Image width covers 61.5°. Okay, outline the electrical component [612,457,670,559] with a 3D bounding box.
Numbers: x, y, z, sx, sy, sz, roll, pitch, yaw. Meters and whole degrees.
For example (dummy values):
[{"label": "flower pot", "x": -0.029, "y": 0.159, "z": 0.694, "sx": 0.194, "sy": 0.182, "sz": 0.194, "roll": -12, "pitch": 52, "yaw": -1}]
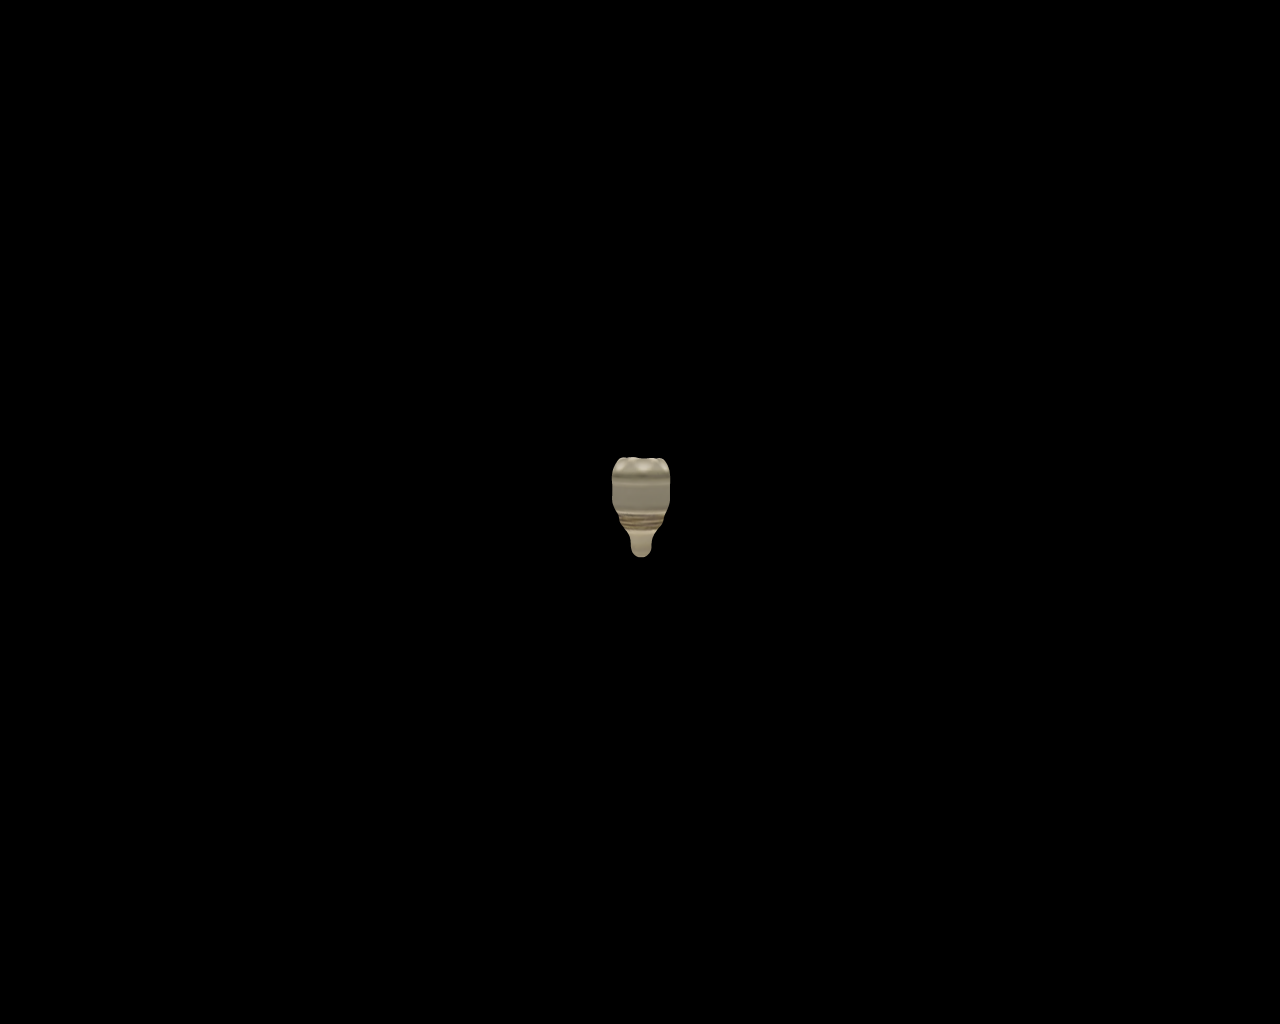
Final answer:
[{"label": "electrical component", "x": 0.001, "y": -0.003, "z": 0.650, "sx": 0.035, "sy": 0.061, "sz": 0.035, "roll": 0, "pitch": 4, "yaw": 0}]
